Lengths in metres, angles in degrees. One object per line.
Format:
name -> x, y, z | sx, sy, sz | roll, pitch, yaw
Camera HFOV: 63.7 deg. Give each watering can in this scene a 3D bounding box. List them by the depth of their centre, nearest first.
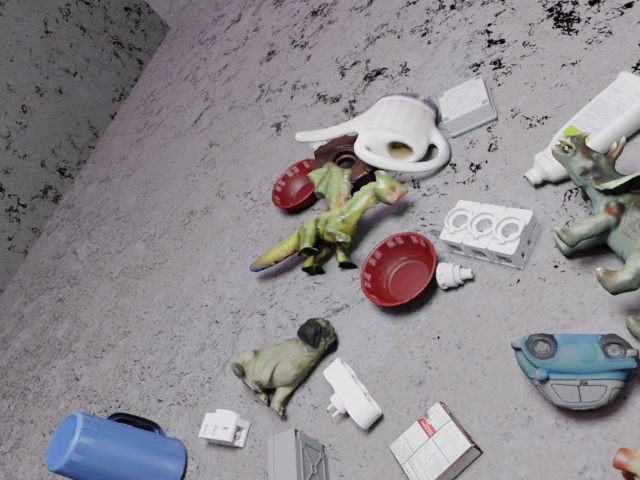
watering can -> 0.135, -0.258, 1.192 | 0.348, 0.101, 0.229 | 17, 54, 13

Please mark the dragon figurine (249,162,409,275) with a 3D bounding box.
dragon figurine -> 0.004, -0.058, 1.158 | 0.408, 0.120, 0.247 | -9, 61, 33
